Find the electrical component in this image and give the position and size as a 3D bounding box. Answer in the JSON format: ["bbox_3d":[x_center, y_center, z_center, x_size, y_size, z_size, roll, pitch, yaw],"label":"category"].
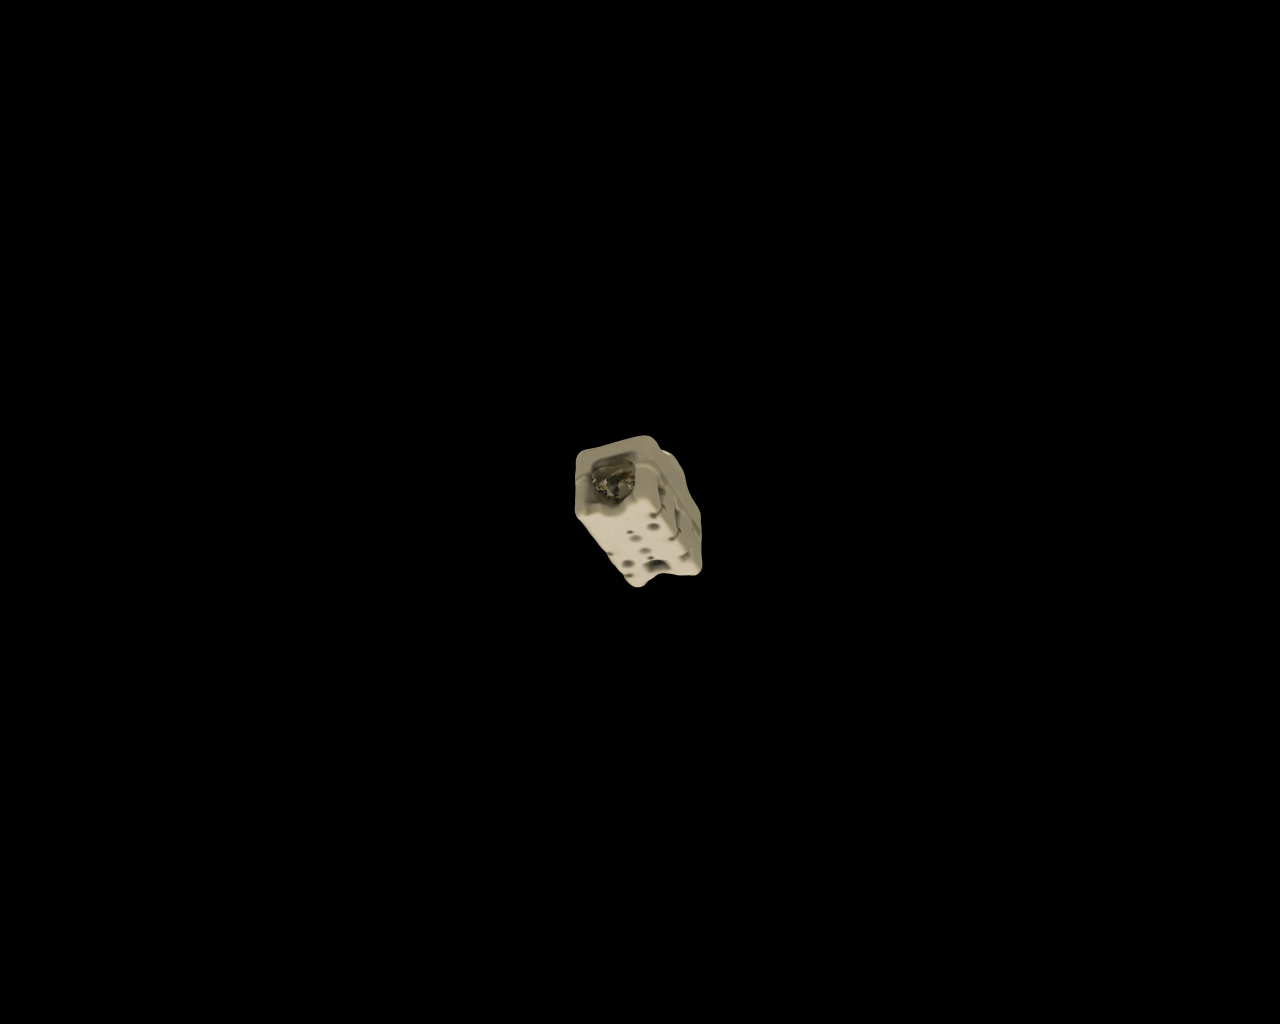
[{"bbox_3d":[0.001,-0.003,0.650,0.050,0.056,0.089,-13,-38,18],"label":"electrical component"}]
